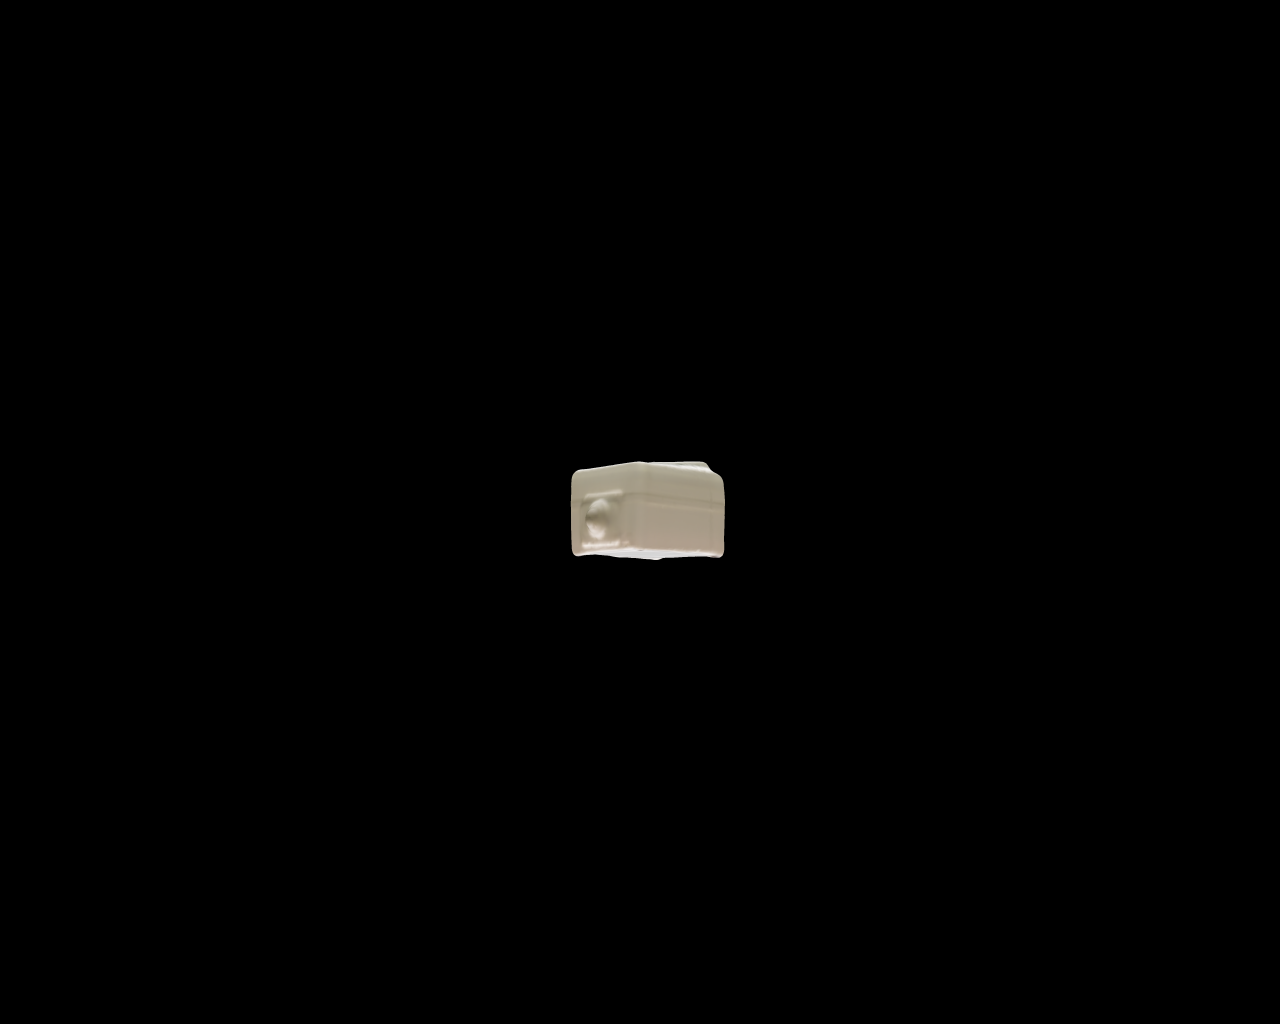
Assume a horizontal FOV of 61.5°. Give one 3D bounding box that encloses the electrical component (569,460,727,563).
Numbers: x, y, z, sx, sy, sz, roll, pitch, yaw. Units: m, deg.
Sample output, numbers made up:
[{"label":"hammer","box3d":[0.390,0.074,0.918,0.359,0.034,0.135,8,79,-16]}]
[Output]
[{"label":"electrical component","box3d":[0.001,-0.003,0.650,0.061,0.061,0.096,-6,-9,43]}]
